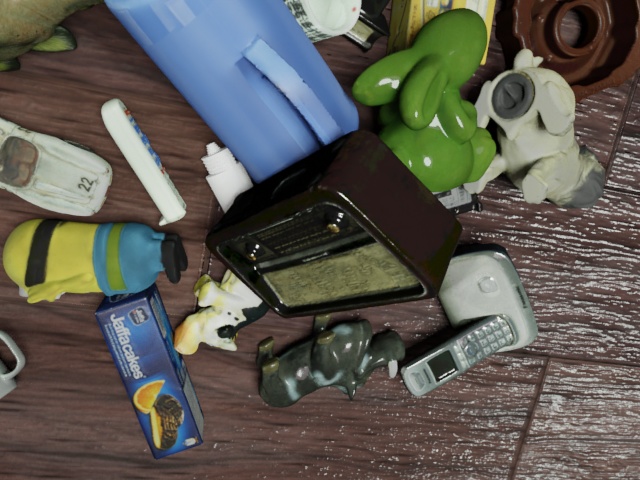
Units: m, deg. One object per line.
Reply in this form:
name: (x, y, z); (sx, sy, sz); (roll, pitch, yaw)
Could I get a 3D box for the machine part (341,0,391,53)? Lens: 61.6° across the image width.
machine part: (0.056, -0.262, 0.555); (0.084, 0.039, 0.139); (28, 139, -12)

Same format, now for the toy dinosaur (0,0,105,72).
toy dinosaur: (-0.299, -0.191, 0.448); (0.472, 0.199, 0.105); (-9, 105, -9)

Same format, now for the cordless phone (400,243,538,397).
cordless phone: (0.163, 0.098, 0.666); (0.184, 0.089, 0.146); (-31, 109, -9)

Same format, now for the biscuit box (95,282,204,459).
biscuit box: (-0.195, 0.152, 0.631); (0.063, 0.059, 0.202); (-17, 107, -6)

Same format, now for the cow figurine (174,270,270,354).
cow figurine: (-0.097, 0.071, 0.629); (0.098, 0.068, 0.167); (31, 97, -23)

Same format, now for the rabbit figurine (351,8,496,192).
rabbit figurine: (0.103, -0.143, 0.536); (0.159, 0.121, 0.170); (-17, 128, -42)

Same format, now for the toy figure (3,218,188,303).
toy figure: (-0.240, 0.017, 0.578); (0.180, 0.082, 0.089); (-6, 85, -2)

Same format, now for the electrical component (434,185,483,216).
electrical component: (0.130, -0.058, 0.650); (0.119, 0.048, 0.074); (-12, 106, -10)

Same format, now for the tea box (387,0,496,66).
tea box: (0.135, -0.279, 0.582); (0.098, 0.068, 0.169); (4, 102, -13)

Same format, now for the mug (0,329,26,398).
mug: (-0.385, 0.133, 0.578); (0.109, 0.081, 0.107); (-32, 98, 3)

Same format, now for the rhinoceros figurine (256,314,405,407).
rhinoceros figurine: (0.013, 0.152, 0.667); (0.190, 0.073, 0.112); (-19, 106, -6)

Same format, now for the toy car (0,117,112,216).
toy car: (-0.317, -0.085, 0.546); (0.202, 0.056, 0.073); (21, 100, -16)

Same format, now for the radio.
radio: (-0.001, -0.001, 0.492); (0.131, 0.230, 0.073); (45, 55, -20)

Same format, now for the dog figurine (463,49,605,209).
dog figurine: (0.270, -0.120, 0.625); (0.190, 0.121, 0.172); (-7, 117, -40)

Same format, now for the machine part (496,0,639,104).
machine part: (0.294, -0.248, 0.629); (0.179, 0.056, 0.179); (-2, 105, -9)
